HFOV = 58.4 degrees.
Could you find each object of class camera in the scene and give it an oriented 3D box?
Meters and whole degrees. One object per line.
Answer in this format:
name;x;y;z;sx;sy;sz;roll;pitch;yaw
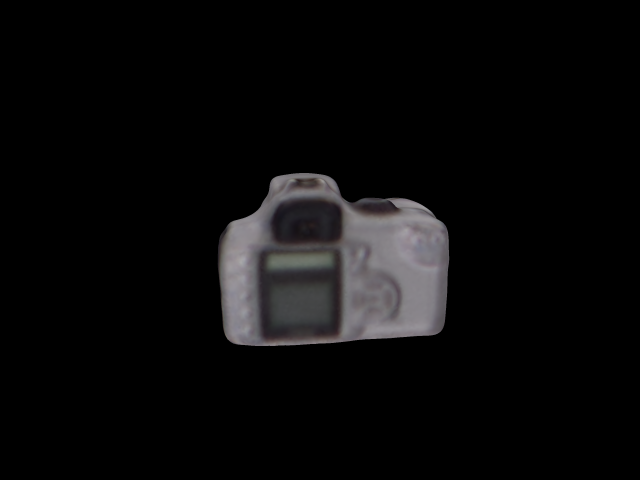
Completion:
camera;0.004;0.001;0.400;0.143;0.101;0.136;-2;14;-7
